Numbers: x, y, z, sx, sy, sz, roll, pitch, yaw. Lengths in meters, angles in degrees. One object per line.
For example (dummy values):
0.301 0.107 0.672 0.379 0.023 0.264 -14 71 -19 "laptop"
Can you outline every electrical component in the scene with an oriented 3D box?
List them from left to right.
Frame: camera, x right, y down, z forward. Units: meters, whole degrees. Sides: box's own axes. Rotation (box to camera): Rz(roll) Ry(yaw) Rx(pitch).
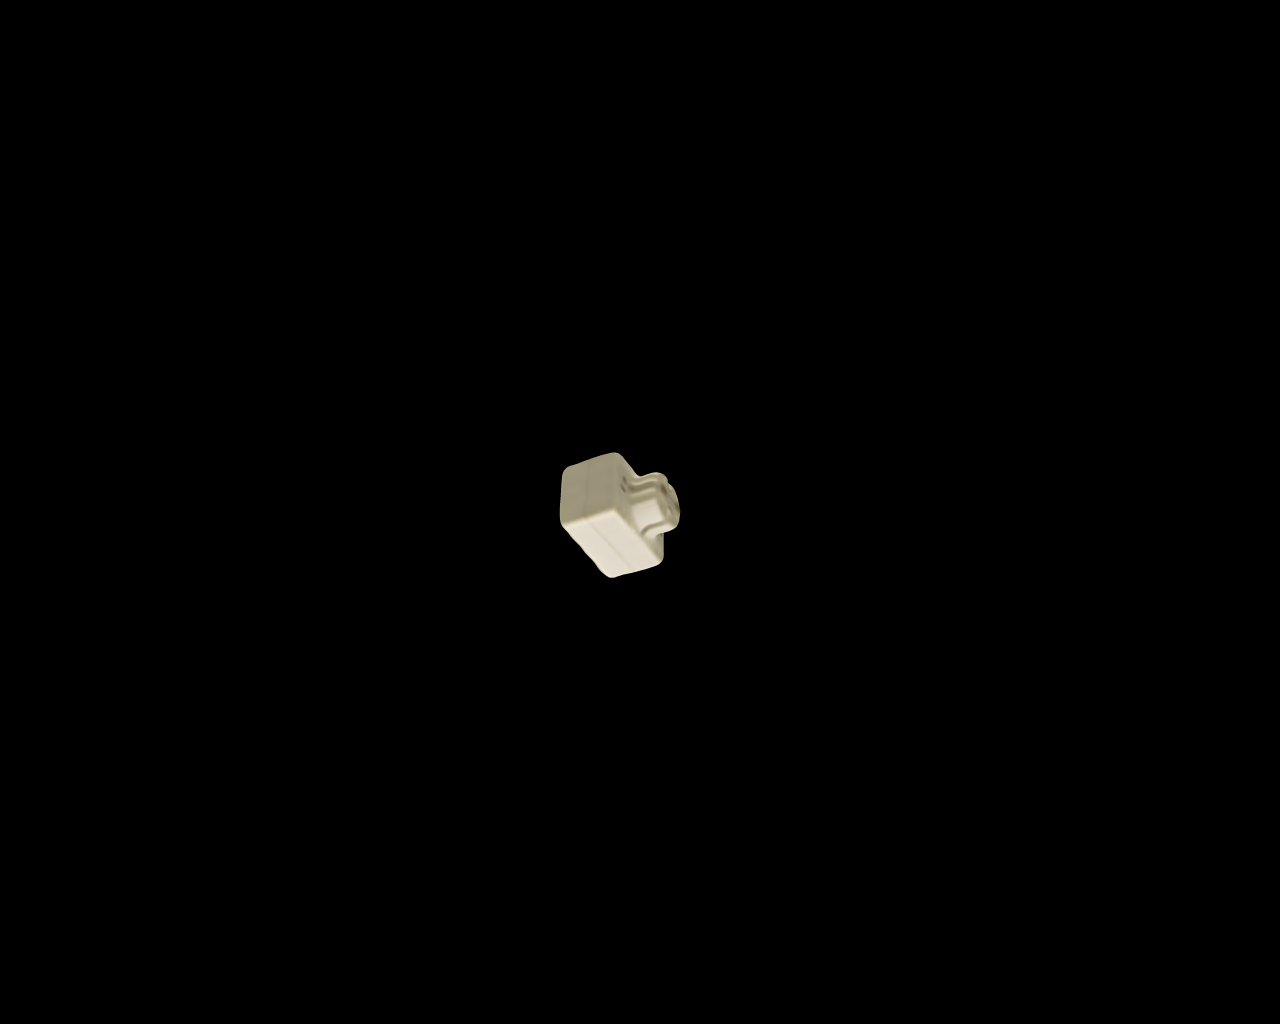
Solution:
0.001 -0.003 0.650 0.076 0.047 0.065 -17 -41 21 "electrical component"
